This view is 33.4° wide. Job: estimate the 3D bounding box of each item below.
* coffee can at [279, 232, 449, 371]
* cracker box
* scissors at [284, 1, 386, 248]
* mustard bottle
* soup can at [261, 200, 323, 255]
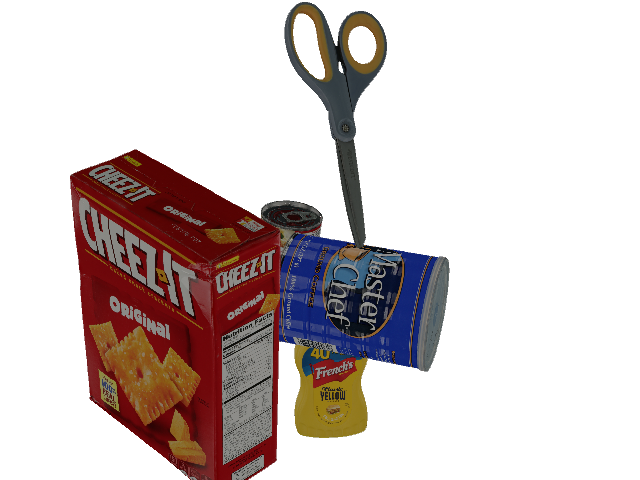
[{"bbox_3d":[0.037,0.054,0.959,0.140,0.103,0.102,10,2,14],"label":"coffee can"},{"bbox_3d":[-0.110,0.062,0.800,0.164,0.214,0.071,28,40,36],"label":"cracker box"},{"bbox_3d":[0.032,-0.103,0.868,0.096,0.202,0.016,-22,-1,-23],"label":"scissors"},{"bbox_3d":[0.014,0.162,1.402,0.096,0.192,0.058,-1,17,-5],"label":"mustard bottle"},{"bbox_3d":[-0.037,0.016,1.180,0.068,0.102,0.068,6,27,-3],"label":"soup can"}]
